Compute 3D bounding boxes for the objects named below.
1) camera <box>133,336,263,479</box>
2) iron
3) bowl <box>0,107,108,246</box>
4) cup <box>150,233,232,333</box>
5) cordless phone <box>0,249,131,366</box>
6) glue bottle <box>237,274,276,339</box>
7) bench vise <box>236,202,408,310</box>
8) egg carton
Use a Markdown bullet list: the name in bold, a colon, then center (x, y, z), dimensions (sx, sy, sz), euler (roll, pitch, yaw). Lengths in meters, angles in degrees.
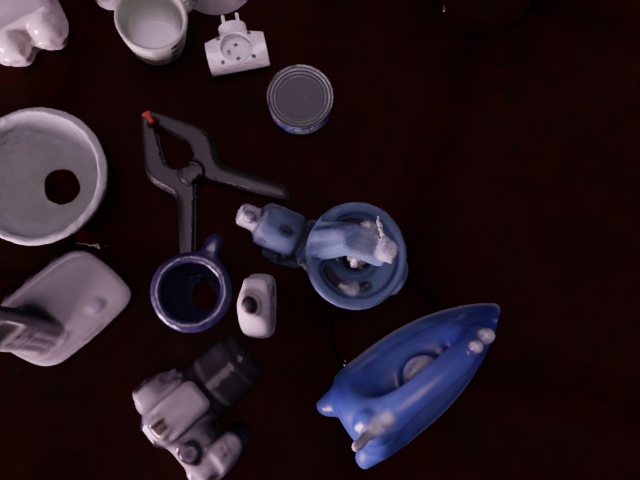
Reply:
- **camera**: center (-0.126, 0.190, 0.664), dimensions (0.137, 0.101, 0.143), euler (-41, 85, -6)
- **iron**: center (0.124, 0.152, 0.654), dimensions (0.258, 0.141, 0.118), euler (-38, 85, -5)
- **bowl**: center (-0.335, -0.072, 0.707), dimensions (0.167, 0.074, 0.167), euler (0, 83, -1)
- **cup**: center (-0.140, 0.051, 0.685), dimensions (0.091, 0.095, 0.118), euler (21, 83, 2)
- **cordless phone**: center (-0.306, 0.073, 0.633), dimensions (0.147, 0.185, 0.094), euler (-44, 85, -6)
- **glue bottle**: center (-0.072, 0.073, 0.644), dimensions (0.037, 0.173, 0.078), euler (2, 82, 0)
- **bench vise**: center (0.005, 0.014, 0.630), dimensions (0.207, 0.219, 0.121), euler (2, 82, -1)
- **egg carton**: center (-0.394, -0.302, 0.738), dimensions (0.107, 0.069, 0.150), euler (-31, 84, -5)
